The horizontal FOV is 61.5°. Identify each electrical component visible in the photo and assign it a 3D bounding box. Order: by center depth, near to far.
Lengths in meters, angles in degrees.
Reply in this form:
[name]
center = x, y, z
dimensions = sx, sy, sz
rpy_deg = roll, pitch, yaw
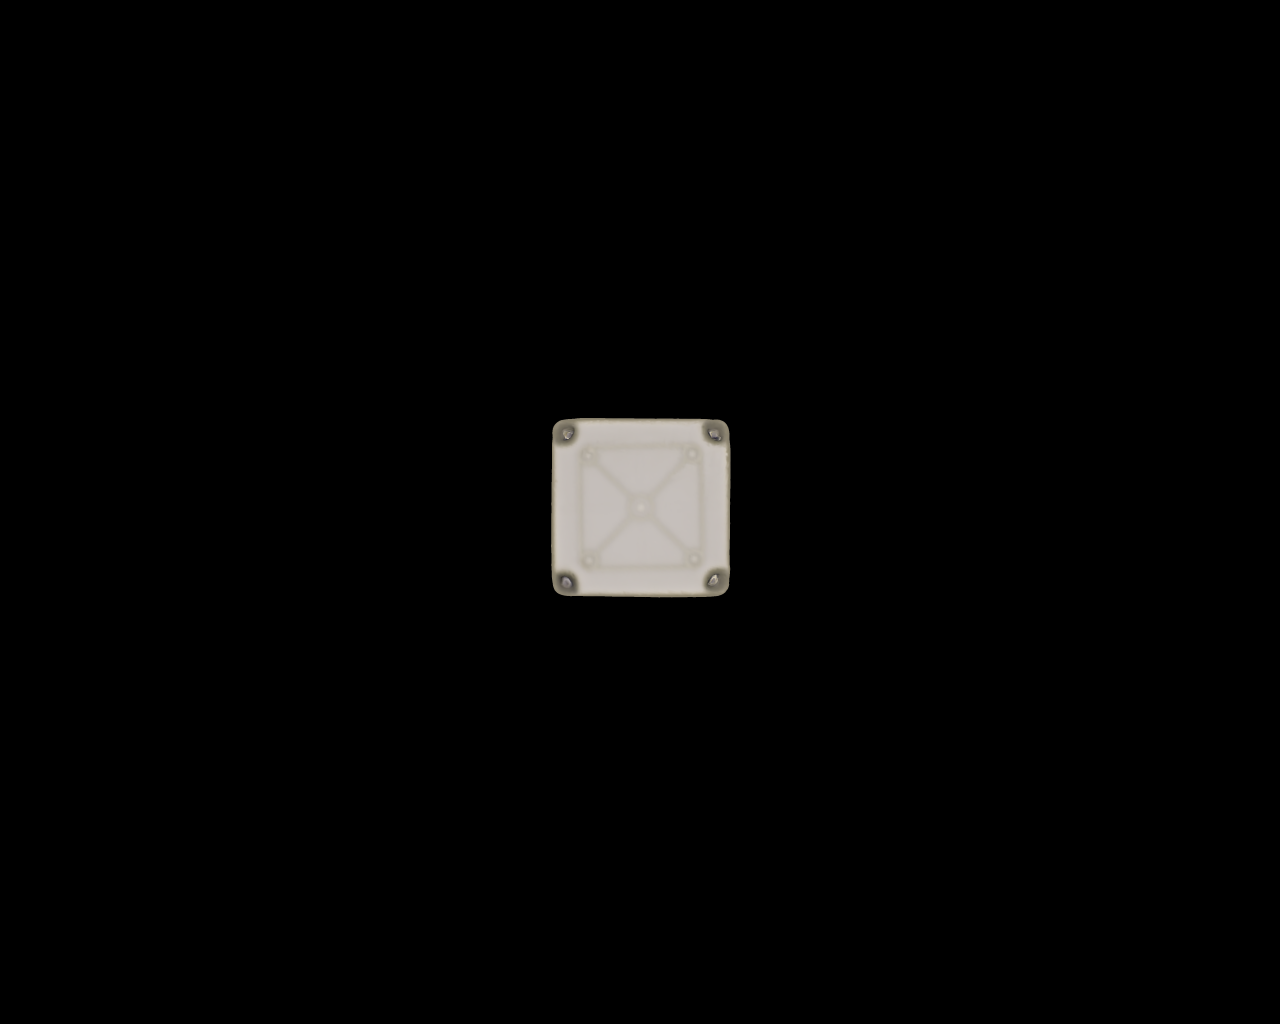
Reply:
[electrical component]
center = 0.001, -0.003, 0.650
dimensions = 0.109, 0.108, 0.056
rpy_deg = 0, 0, 0
